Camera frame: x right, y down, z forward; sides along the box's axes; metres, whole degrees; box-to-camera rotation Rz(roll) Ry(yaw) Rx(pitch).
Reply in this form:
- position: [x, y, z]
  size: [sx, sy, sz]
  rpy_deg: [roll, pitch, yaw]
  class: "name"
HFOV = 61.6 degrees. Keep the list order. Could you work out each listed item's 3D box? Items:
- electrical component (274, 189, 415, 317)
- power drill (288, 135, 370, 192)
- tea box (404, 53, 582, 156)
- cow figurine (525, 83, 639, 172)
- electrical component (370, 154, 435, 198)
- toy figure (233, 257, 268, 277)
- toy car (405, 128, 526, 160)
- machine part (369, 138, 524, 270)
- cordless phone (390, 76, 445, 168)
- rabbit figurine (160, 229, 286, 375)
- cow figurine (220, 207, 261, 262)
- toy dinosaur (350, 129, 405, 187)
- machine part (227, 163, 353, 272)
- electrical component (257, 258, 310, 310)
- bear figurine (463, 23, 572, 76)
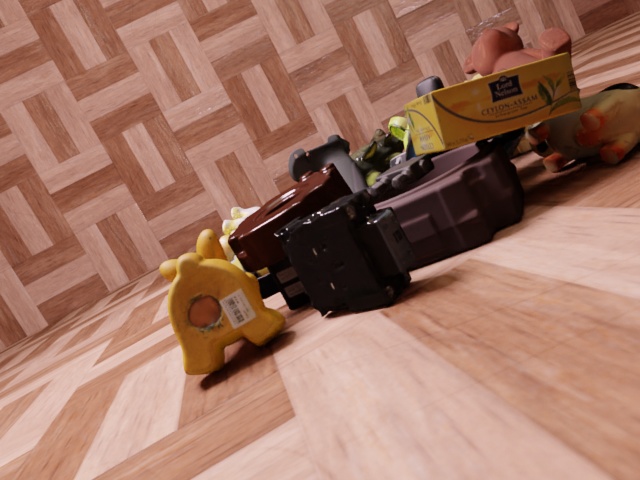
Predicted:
- position: [0.031, 0.014, 0.565]
  size: [0.134, 0.114, 0.058]
  rpy_deg: [-22, 13, 43]
  class: "electrical component"
- position: [0.028, -0.066, 0.835]
  size: [0.232, 0.085, 0.207]
  rpy_deg: [-27, 49, -13]
  class: "power drill"
- position: [0.196, -0.154, 0.624]
  size: [0.170, 0.068, 0.098]
  rpy_deg: [-17, 8, -6]
  class: "tea box"
- position: [0.332, -0.148, 0.679]
  size: [0.127, 0.085, 0.195]
  rpy_deg: [-36, 8, -9]
  class: "cow figurine"
- position: [0.101, -0.078, 0.629]
  size: [0.094, 0.021, 0.063]
  rpy_deg: [-35, 12, -39]
  class: "electrical component"
- position: [-0.067, 0.029, 0.878]
  size: [0.180, 0.082, 0.089]
  rpy_deg: [-23, 9, 14]
  class: "toy figure"
- position: [0.199, -0.160, 0.763]
  size: [0.162, 0.103, 0.109]
  rpy_deg: [-2, -34, -4]
  class: "toy car"
- position: [0.140, -0.045, 0.667]
  size: [0.201, 0.087, 0.201]
  rpy_deg: [-23, 9, 28]
  class: "machine part"
- position: [0.169, -0.159, 0.877]
  size: [0.089, 0.184, 0.147]
  rpy_deg: [-18, 1, -36]
  class: "cordless phone"
- position: [-0.127, 0.076, 0.658]
  size: [0.122, 0.162, 0.173]
  rpy_deg: [-40, -9, 1]
  class: "rabbit figurine"
- position: [-0.125, -0.010, 0.978]
  size: [0.098, 0.068, 0.167]
  rpy_deg: [-6, 24, 7]
  class: "cow figurine"
- position: [0.074, -0.136, 1.185]
  size: [0.471, 0.105, 0.198]
  rpy_deg: [-47, 4, -4]
  class: "toy dinosaur"
- position: [-0.039, -0.031, 0.703]
  size: [0.179, 0.056, 0.179]
  rpy_deg: [-32, 14, 9]
  class: "machine part"
- position: [-0.038, 0.048, 0.706]
  size: [0.119, 0.074, 0.048]
  rpy_deg: [-21, 10, 14]
  class: "electrical component"
- position: [0.280, -0.268, 0.791]
  size: [0.120, 0.196, 0.131]
  rpy_deg: [-36, -39, 18]
  class: "bear figurine"
